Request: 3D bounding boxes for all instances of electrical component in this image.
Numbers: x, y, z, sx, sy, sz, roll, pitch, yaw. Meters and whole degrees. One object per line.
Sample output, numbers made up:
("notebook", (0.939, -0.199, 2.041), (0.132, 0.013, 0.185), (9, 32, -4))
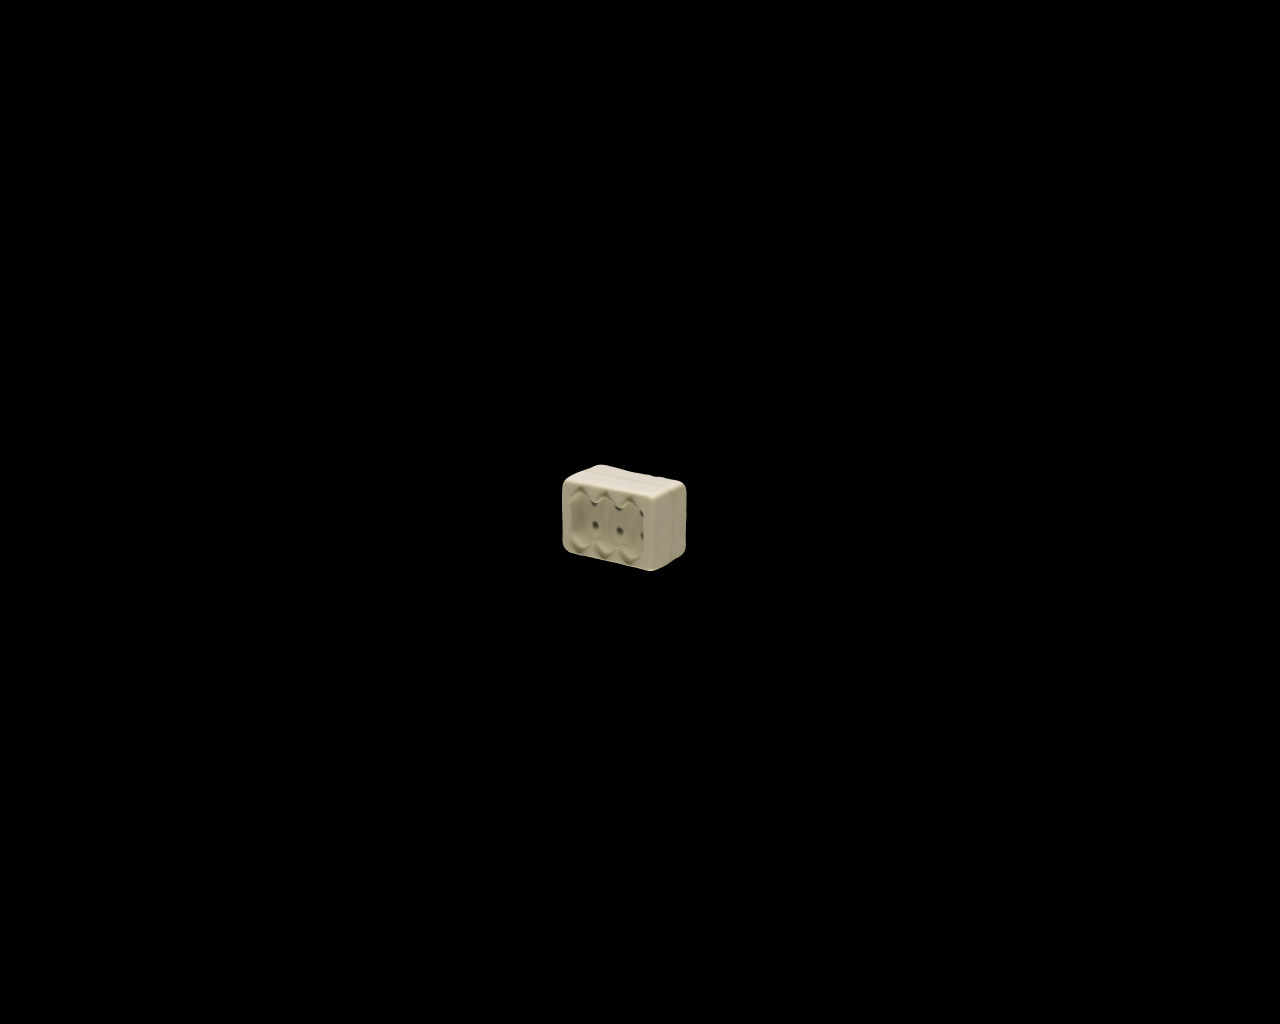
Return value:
("electrical component", (0.001, -0.003, 0.650), (0.066, 0.047, 0.077), (12, 23, 31))
